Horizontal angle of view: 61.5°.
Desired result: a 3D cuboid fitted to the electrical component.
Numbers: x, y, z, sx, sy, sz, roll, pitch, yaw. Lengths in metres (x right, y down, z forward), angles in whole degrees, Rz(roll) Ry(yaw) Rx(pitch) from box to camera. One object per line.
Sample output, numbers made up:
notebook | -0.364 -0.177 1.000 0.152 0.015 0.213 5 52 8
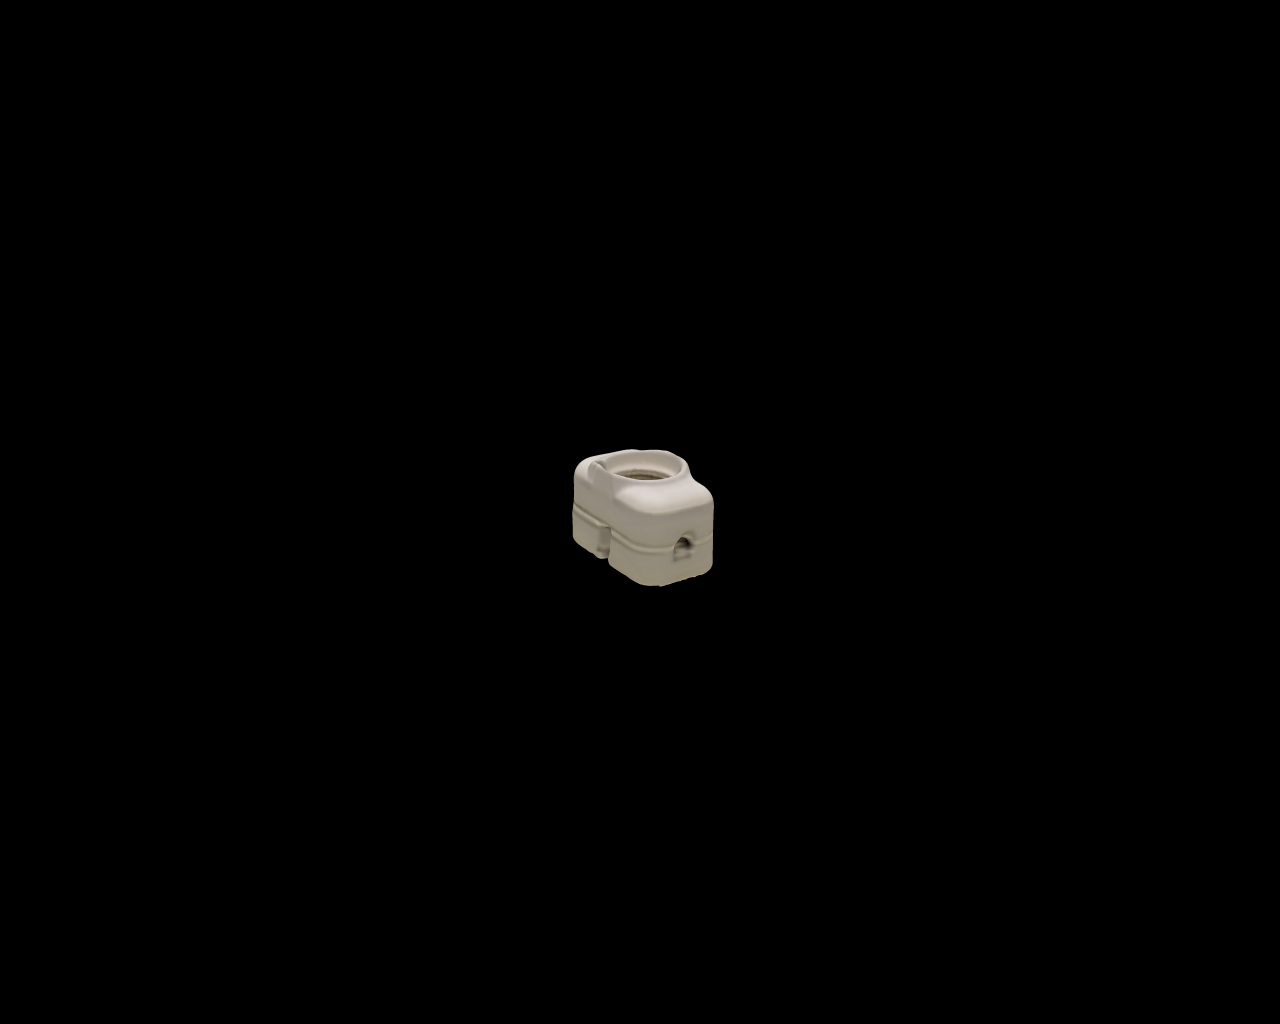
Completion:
electrical component | 0.001 -0.003 0.650 0.054 0.059 0.095 -13 26 -29
